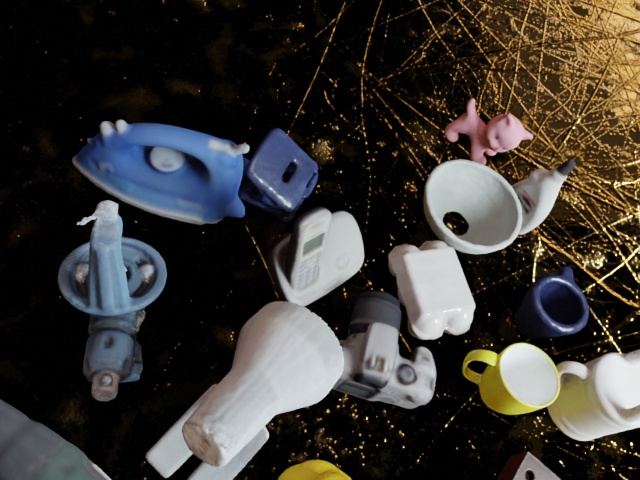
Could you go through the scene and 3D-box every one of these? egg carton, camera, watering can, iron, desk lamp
[{"bbox_3d":[0.164,0.073,0.848,0.107,0.069,0.150,-8,65,-19],"label":"egg carton"},{"bbox_3d":[0.088,0.142,0.773,0.143,0.100,0.137,17,60,-6],"label":"camera"},{"bbox_3d":[0.411,0.206,0.775,0.173,0.194,0.101,6,61,-12],"label":"watering can"},{"bbox_3d":[-0.220,-0.116,0.797,0.258,0.141,0.118,12,60,-9],"label":"iron"},{"bbox_3d":[-0.084,0.186,0.635,0.118,0.213,0.203,41,60,8],"label":"desk lamp"}]

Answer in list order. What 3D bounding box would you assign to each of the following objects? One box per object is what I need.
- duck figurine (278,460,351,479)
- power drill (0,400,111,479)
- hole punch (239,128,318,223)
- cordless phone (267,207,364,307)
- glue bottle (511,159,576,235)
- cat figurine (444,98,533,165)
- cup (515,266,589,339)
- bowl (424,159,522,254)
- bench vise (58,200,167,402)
[{"bbox_3d":[0.003,0.297,0.675,0.105,0.086,0.077,12,60,-9],"label":"duck figurine"},{"bbox_3d":[-0.244,0.252,0.558,0.229,0.208,0.076,38,60,6],"label":"power drill"},{"bbox_3d":[-0.056,-0.099,0.864,0.101,0.091,0.109,27,59,0],"label":"hole punch"},{"bbox_3d":[0.007,0.003,0.774,0.148,0.185,0.094,-33,75,-27],"label":"cordless phone"},{"bbox_3d":[0.353,-0.078,0.921,0.037,0.173,0.078,-28,73,-26],"label":"glue bottle"},{"bbox_3d":[0.298,-0.194,0.998,0.127,0.117,0.067,44,61,10],"label":"cat figurine"},{"bbox_3d":[0.343,0.100,0.870,0.091,0.095,0.118,28,59,0],"label":"cup"},{"bbox_3d":[0.235,-0.042,0.926,0.168,0.074,0.167,7,61,-12],"label":"bowl"},{"bbox_3d":[-0.227,0.065,0.655,0.122,0.219,0.207,-15,68,-22],"label":"bench vise"}]
